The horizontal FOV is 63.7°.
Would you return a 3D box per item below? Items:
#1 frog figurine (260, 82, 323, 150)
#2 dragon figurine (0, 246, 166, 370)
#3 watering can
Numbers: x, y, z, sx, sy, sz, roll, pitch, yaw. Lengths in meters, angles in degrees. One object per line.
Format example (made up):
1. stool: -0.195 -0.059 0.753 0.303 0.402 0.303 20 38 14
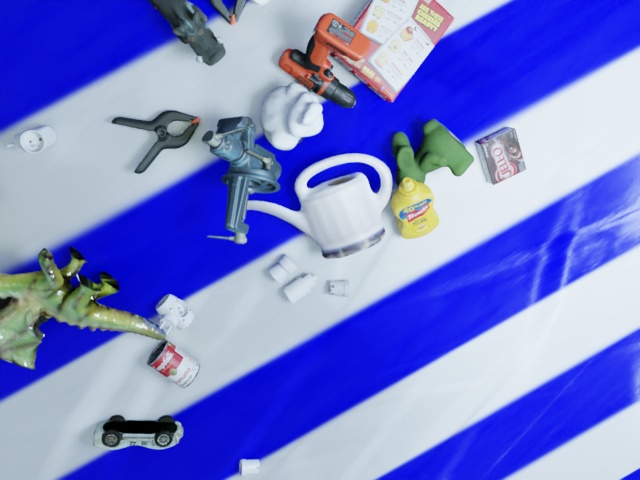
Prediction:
1. frog figurine: -0.059 -0.245 1.039 0.122 0.161 0.136 23 102 -15
2. dragon figurine: -0.548 0.159 1.064 0.243 0.123 0.406 -45 110 -3
3. watering can: 0.003 -0.058 1.143 0.347 0.105 0.222 -20 104 7
